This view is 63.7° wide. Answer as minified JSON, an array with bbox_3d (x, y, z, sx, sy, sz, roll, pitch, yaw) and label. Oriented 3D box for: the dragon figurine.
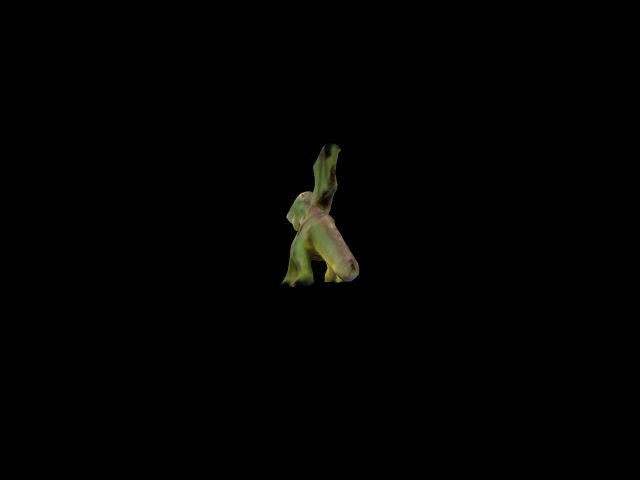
[{"bbox_3d":[0.003,-0.043,0.850,0.122,0.244,0.407,2,-8,-15],"label":"dragon figurine"}]
